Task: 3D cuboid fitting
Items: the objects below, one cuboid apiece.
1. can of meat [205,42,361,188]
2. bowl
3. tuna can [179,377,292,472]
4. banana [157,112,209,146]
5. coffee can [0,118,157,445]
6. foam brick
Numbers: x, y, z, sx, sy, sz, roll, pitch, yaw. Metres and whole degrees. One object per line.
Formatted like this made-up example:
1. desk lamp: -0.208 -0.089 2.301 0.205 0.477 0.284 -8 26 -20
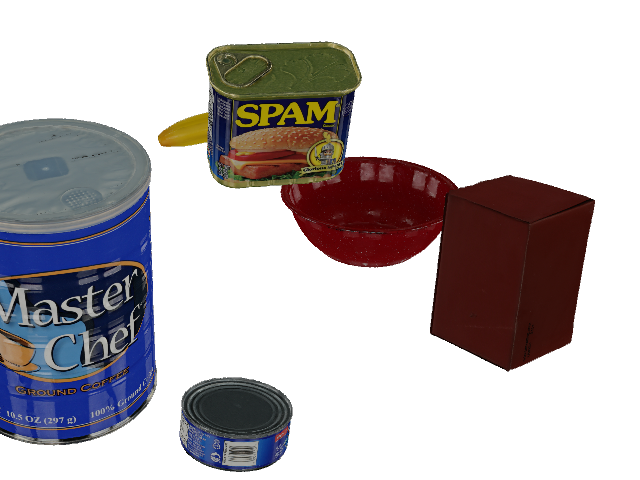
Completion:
1. can of meat: -0.028 -0.085 0.736 0.102 0.084 0.057 -4 45 -12
2. bowl: 0.044 -0.021 0.963 0.162 0.055 0.162 1 27 -1
3. tuna can: -0.065 0.141 0.823 0.086 0.034 0.086 6 22 -3
4. banana: -0.097 -0.133 1.298 0.198 0.037 0.069 7 41 15
5. coffee can: -0.139 0.021 0.561 0.103 0.140 0.103 3 34 -2
6. foam brick: 0.091 0.014 0.516 0.052 0.078 0.051 -15 30 -40
